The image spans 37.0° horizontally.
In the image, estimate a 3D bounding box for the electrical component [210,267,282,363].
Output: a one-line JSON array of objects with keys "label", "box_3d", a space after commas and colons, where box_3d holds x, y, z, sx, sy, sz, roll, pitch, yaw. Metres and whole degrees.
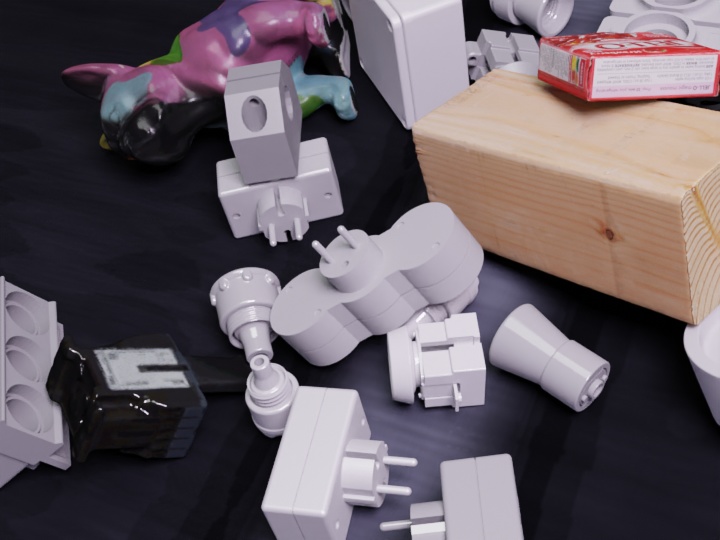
[{"label": "electrical component", "box_3d": [-0.072, 0.033, 0.711, 0.048, 0.048, 0.062, -17, 54, -1]}]

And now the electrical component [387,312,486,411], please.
[{"label": "electrical component", "box_3d": [0.046, 0.057, 0.659, 0.055, 0.048, 0.066, -5, 48, 0]}]

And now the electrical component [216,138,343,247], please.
[{"label": "electrical component", "box_3d": [-0.056, -0.046, 0.775, 0.083, 0.047, 0.075, -13, 47, 3]}]

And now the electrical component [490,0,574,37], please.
[{"label": "electrical component", "box_3d": [0.141, -0.221, 0.884, 0.045, 0.045, 0.055, -40, 51, -21]}]

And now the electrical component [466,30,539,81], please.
[{"label": "electrical component", "box_3d": [0.114, -0.150, 0.823, 0.066, 0.048, 0.055, 3, 47, -18]}]

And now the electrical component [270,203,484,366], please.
[{"label": "electrical component", "box_3d": [0.000, 0.000, 0.670, 0.138, 0.073, 0.052, -30, 39, 18]}]

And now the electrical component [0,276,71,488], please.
[{"label": "electrical component", "box_3d": [-0.232, 0.073, 0.696, 0.063, 0.079, 0.121, -39, 43, 20]}]

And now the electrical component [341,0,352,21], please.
[{"label": "electrical component", "box_3d": [0.016, -0.258, 0.950, 0.077, 0.044, 0.079, -29, 48, -11]}]

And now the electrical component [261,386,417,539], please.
[{"label": "electrical component", "box_3d": [-0.006, 0.115, 0.617, 0.076, 0.047, 0.083, 2, 49, 16]}]

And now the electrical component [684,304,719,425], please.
[{"label": "electrical component", "box_3d": [0.240, 0.054, 0.594, 0.108, 0.060, 0.108, -18, 25, 9]}]

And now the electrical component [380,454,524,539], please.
[{"label": "electrical component", "box_3d": [0.049, 0.142, 0.578, 0.077, 0.047, 0.065, -8, 47, 7]}]

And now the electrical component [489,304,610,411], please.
[{"label": "electrical component", "box_3d": [0.116, 0.055, 0.646, 0.065, 0.044, 0.044, 34, 64, 30]}]

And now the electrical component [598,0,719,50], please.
[{"label": "electrical component", "box_3d": [0.272, -0.160, 0.785, 0.186, 0.060, 0.105, 13, 53, 24]}]

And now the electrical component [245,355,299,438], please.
[{"label": "electrical component", "box_3d": [-0.054, 0.074, 0.656, 0.035, 0.061, 0.035, -7, 47, 8]}]

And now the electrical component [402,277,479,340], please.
[{"label": "electrical component", "box_3d": [0.048, 0.022, 0.697, 0.035, 0.035, 0.061, 29, 64, 33]}]

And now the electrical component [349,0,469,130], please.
[{"label": "electrical component", "box_3d": [0.037, -0.183, 0.834, 0.056, 0.108, 0.108, -22, 47, -9]}]
